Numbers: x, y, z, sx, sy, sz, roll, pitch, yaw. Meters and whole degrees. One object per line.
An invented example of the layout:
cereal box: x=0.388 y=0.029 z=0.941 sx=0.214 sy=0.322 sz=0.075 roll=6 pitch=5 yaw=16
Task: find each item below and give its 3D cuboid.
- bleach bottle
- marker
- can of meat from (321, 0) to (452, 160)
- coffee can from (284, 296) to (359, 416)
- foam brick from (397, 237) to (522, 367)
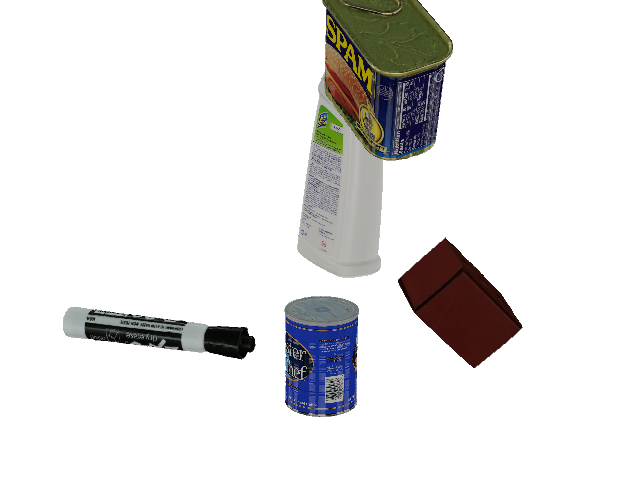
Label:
bleach bottle: x=0.031 y=-0.094 z=1.159 sx=0.067 sy=0.251 sz=0.103 roll=-9 pitch=24 yaw=-37
marker: x=-0.097 y=0.055 z=0.641 sx=0.121 sy=0.020 sz=0.020 roll=5 pitch=1 yaw=17
can of meat: x=0.041 y=-0.115 z=0.713 sx=0.057 sy=0.102 sz=0.084 roll=-20 pitch=-37 yaw=-16
coffee can: x=0.001 y=0.160 z=1.488 sx=0.103 sy=0.140 sz=0.103 roll=0 pitch=17 yaw=0
foam brick: x=0.107 y=0.049 z=0.820 sx=0.078 sy=0.051 sz=0.053 roll=43 pitch=12 yaw=-27
